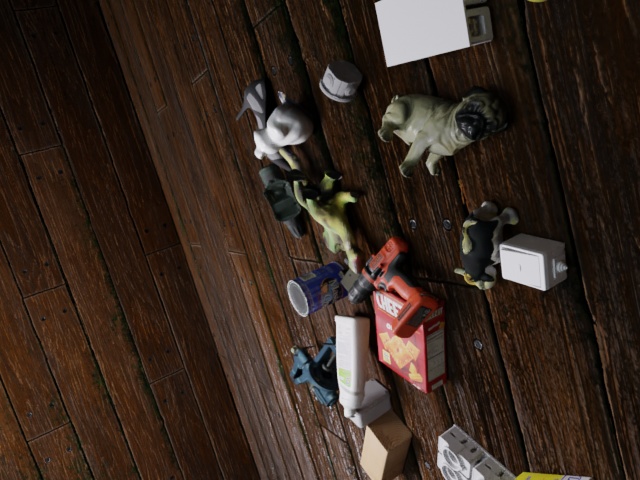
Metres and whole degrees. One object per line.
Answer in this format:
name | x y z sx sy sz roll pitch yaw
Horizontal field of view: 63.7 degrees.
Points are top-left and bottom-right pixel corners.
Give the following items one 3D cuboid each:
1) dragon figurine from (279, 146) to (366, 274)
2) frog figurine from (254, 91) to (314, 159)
dragon figurine | 0.004 -0.065 1.292 0.418 0.123 0.237 52 158 46
frog figurine | -0.094 -0.257 1.248 0.123 0.159 0.137 33 -178 4
